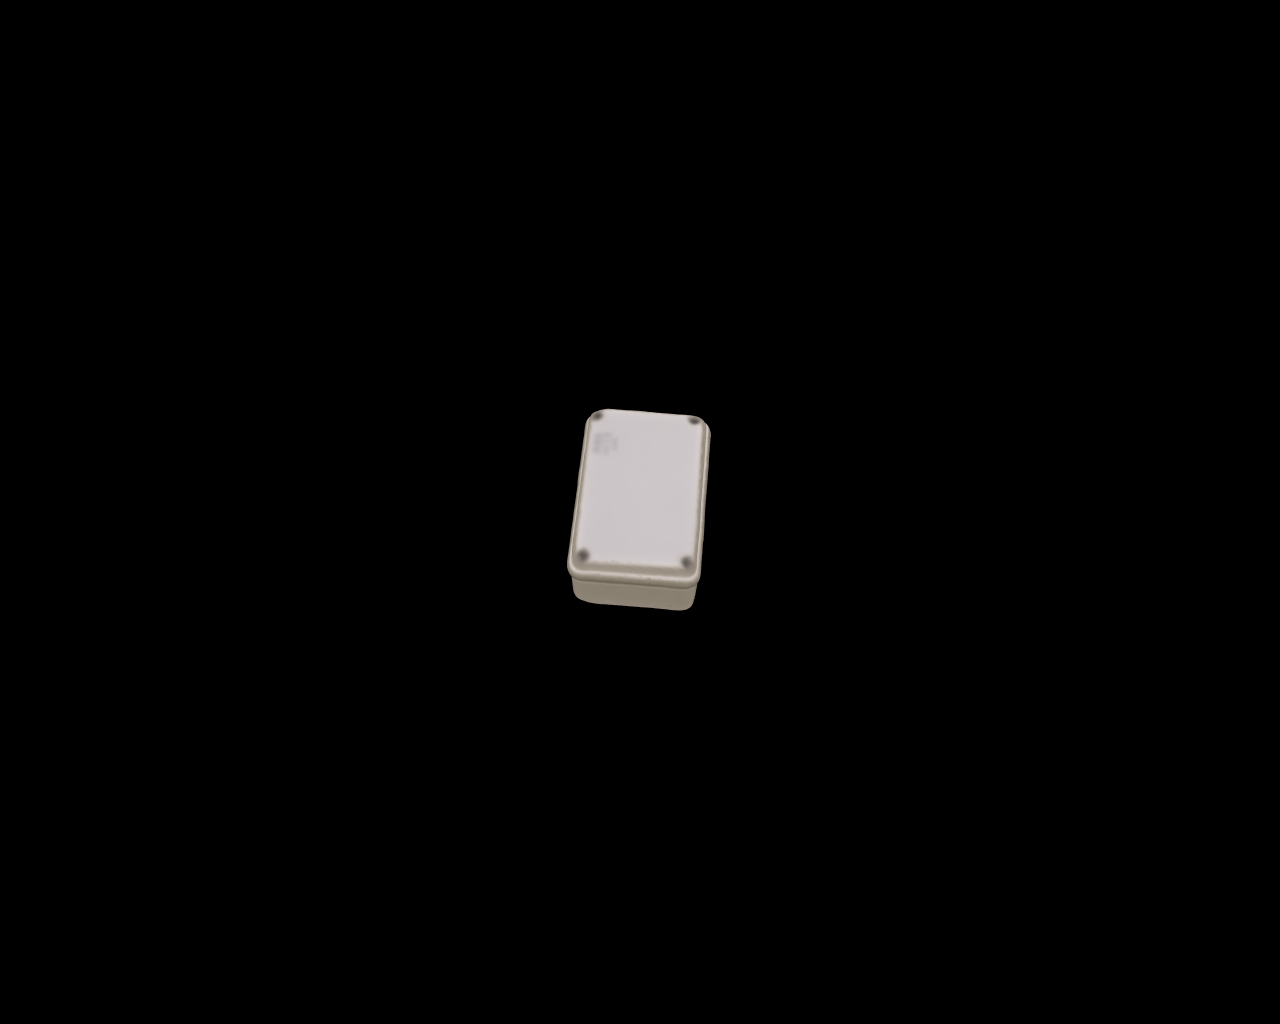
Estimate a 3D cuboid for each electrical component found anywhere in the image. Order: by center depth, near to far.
[{"bbox_3d":[0.001,-0.003,0.650,0.078,0.113,0.057,4,-28,2],"label":"electrical component"}]
